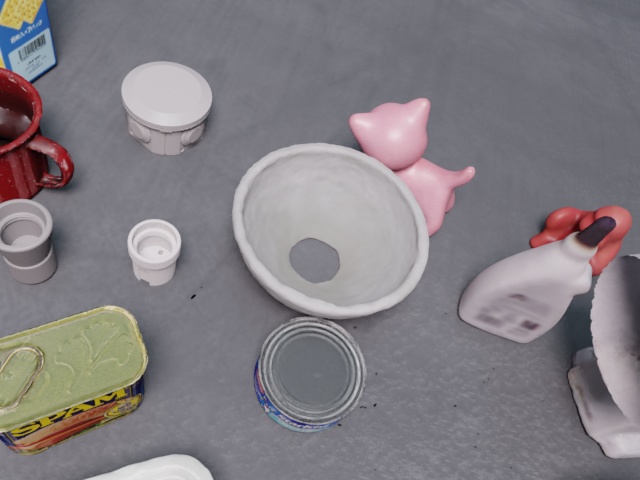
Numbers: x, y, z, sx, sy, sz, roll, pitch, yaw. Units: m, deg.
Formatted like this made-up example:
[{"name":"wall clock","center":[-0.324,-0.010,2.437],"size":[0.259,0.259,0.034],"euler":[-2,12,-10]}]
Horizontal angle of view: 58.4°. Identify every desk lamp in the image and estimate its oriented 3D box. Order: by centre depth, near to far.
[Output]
[{"name":"desk lamp","center":[0.286,0.092,0.440],"size":[0.203,0.213,0.118],"euler":[3,59,-15]}]

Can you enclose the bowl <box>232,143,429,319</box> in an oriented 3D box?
[{"name":"bowl","center":[0.005,0.002,0.495],"size":[0.168,0.074,0.167],"euler":[8,58,-12]}]

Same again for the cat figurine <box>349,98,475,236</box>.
[{"name":"cat figurine","center":[0.084,-0.078,0.542],"size":[0.128,0.117,0.067],"euler":[30,56,3]}]

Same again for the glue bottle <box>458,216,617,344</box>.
[{"name":"glue bottle","center":[0.184,0.031,0.472],"size":[0.078,0.173,0.037],"euler":[22,56,-2]}]

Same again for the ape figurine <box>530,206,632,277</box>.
[{"name":"ape figurine","center":[0.267,-0.004,0.567],"size":[0.076,0.092,0.078],"euler":[6,58,-13]}]
